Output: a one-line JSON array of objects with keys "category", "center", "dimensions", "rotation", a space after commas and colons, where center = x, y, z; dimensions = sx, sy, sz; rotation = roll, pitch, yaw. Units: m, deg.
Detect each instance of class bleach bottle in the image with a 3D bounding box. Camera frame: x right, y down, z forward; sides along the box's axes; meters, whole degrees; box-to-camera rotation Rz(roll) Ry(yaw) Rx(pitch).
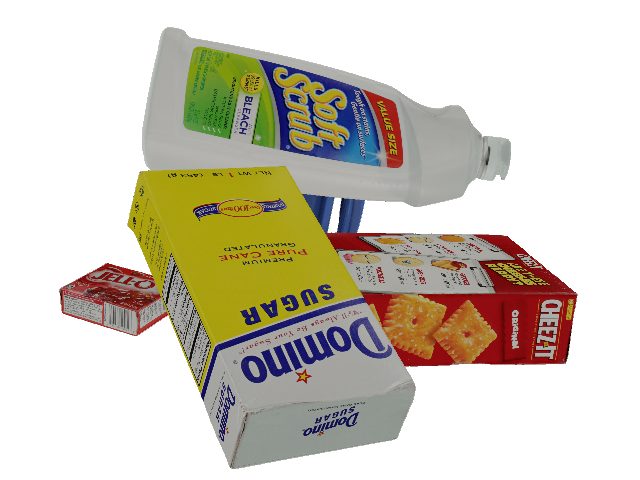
[{"category": "bleach bottle", "center": [0.007, -0.081, 0.749], "dimensions": [0.251, 0.102, 0.068], "rotation": [8, -20, -1]}]

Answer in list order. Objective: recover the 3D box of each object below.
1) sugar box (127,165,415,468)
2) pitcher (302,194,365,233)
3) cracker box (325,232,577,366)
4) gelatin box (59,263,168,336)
[{"category": "sugar box", "center": [-0.030, 0.030, 0.553], "dimensions": [0.093, 0.048, 0.176], "rotation": [-5, 41, -27]}, {"category": "pitcher", "center": [-0.037, -0.038, 1.164], "dimensions": [0.145, 0.243, 0.149], "rotation": [0, 42, -8]}, {"category": "cracker box", "center": [0.084, 0.048, 0.909], "dimensions": [0.213, 0.072, 0.164], "rotation": [1, 17, -11]}, {"category": "gelatin box", "center": [-0.188, 0.053, 1.005], "dimensions": [0.089, 0.030, 0.073], "rotation": [14, 24, 23]}]
